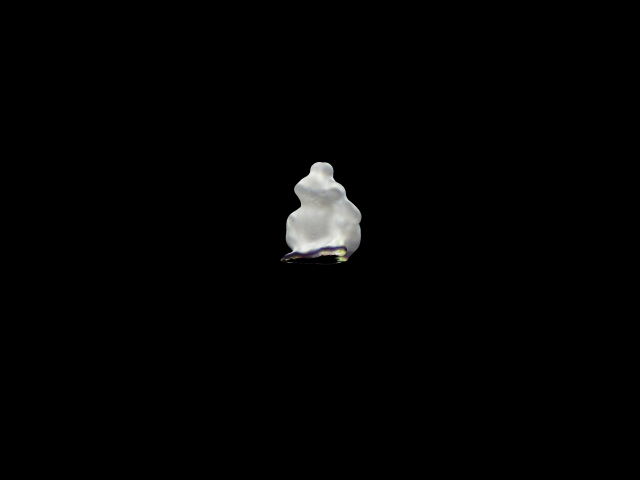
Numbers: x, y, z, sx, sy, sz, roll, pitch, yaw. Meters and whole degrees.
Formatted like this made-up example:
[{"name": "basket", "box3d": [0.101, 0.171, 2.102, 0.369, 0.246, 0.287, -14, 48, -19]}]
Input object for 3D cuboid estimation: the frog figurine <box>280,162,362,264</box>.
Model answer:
[{"name": "frog figurine", "box3d": [0.003, -0.043, 0.850, 0.122, 0.161, 0.136, 13, -20, -40]}]
